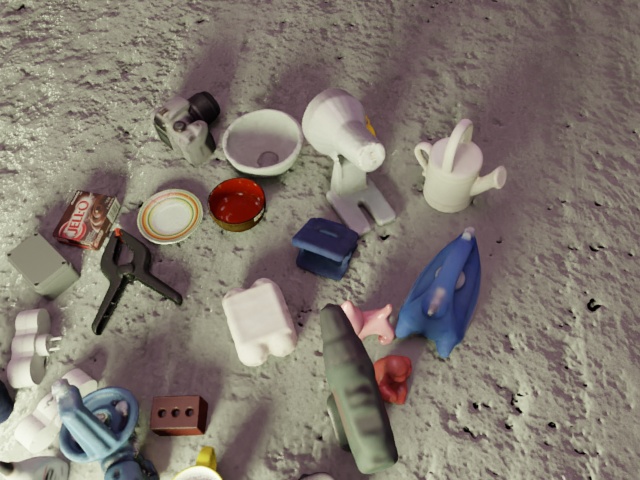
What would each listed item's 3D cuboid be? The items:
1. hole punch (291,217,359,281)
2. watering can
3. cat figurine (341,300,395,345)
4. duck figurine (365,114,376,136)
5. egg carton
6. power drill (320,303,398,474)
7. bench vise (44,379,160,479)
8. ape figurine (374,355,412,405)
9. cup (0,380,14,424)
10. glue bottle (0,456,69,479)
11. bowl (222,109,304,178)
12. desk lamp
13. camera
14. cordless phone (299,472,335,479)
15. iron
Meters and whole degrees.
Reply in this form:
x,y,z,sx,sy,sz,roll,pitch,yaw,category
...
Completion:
x,y,z,sx,sy,sz,roll,pitch,yaw,category
0.010,0.004,1.053,0.108,0.091,0.101,19,61,14,hole punch
0.260,-0.144,1.069,0.172,0.194,0.101,9,59,9,watering can
0.063,0.135,0.954,0.128,0.118,0.067,-14,59,-5,cat figurine
0.078,-0.237,1.201,0.077,0.086,0.104,-20,59,-9,duck figurine
-0.103,0.140,0.989,0.107,0.069,0.150,-20,59,-9,egg carton
0.048,0.231,0.842,0.075,0.208,0.229,-17,59,-7,power drill
-0.302,0.284,0.824,0.207,0.220,0.122,37,67,23,bench vise
0.118,0.214,0.917,0.078,0.092,0.076,-38,64,-18,ape figurine
-0.554,0.262,0.925,0.117,0.095,0.092,9,59,9,cup
-0.417,0.342,0.822,0.037,0.173,0.078,-7,58,0,glue bottle
-0.113,-0.187,1.187,0.167,0.075,0.167,-1,58,3,bowl
0.061,-0.149,1.072,0.118,0.214,0.203,-26,60,-12,desk lamp
-0.273,-0.257,1.224,0.143,0.101,0.137,38,68,23,camera
-0.036,0.372,0.774,0.148,0.185,0.094,-29,61,-14,cordless phone
0.223,0.059,0.977,0.118,0.141,0.258,22,62,16,iron
